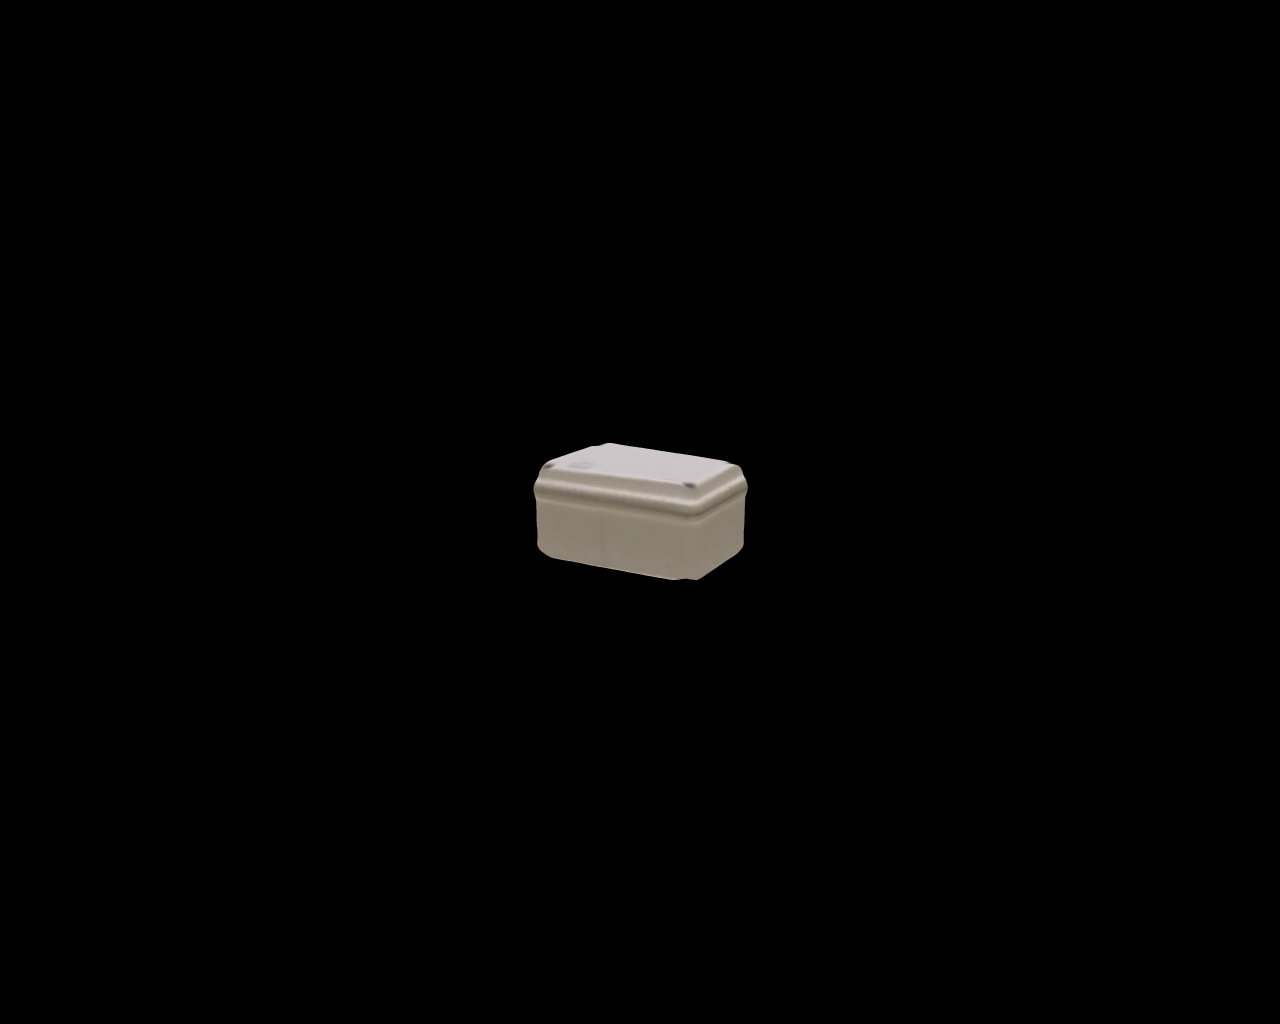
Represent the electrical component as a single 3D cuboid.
[{"bbox_3d":[0.001,-0.003,0.650,0.113,0.057,0.078,9,19,29],"label":"electrical component"}]
